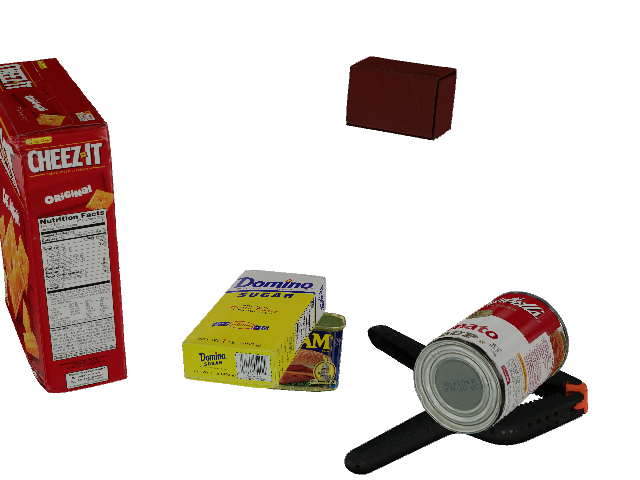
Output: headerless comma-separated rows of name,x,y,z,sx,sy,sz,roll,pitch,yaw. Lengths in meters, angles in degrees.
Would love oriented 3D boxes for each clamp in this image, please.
clamp,0.124,0.144,0.933,0.210,0.036,0.164,3,44,19

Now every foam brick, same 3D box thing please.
foam brick,0.066,-0.117,0.875,0.078,0.051,0.052,13,22,21

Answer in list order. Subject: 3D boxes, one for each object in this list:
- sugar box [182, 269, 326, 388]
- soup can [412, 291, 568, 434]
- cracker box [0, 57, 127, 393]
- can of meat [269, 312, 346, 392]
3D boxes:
sugar box,-0.061,0.082,1.056,0.093,0.048,0.176,5,25,14
soup can,0.116,0.081,0.722,0.069,0.068,0.102,0,15,37
cracker box,-0.210,-0.014,0.828,0.072,0.214,0.164,-11,29,-23
can of meat,-0.024,0.132,1.272,0.102,0.084,0.057,4,13,-2
